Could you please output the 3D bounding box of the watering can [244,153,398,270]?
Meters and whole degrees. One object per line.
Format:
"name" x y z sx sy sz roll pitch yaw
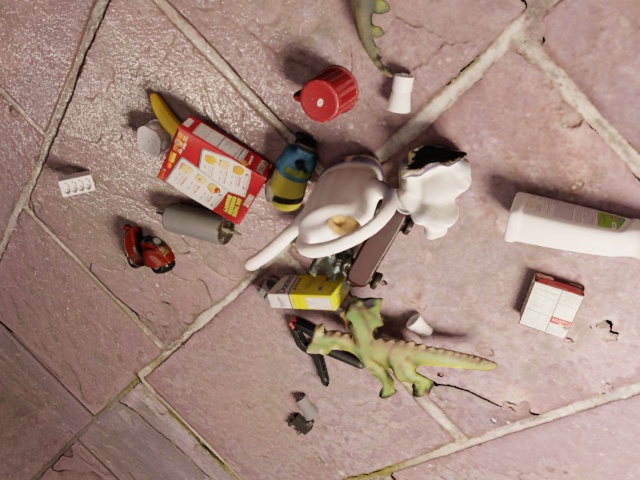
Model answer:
"watering can" 0.003 -0.051 1.005 0.345 0.230 0.102 -16 -53 35

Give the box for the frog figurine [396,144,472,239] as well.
"frog figurine" 0.211 -0.088 0.936 0.138 0.156 0.125 -26 36 -7

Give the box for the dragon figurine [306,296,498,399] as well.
"dragon figurine" 0.146 0.218 1.119 0.406 0.239 0.125 -19 29 35
